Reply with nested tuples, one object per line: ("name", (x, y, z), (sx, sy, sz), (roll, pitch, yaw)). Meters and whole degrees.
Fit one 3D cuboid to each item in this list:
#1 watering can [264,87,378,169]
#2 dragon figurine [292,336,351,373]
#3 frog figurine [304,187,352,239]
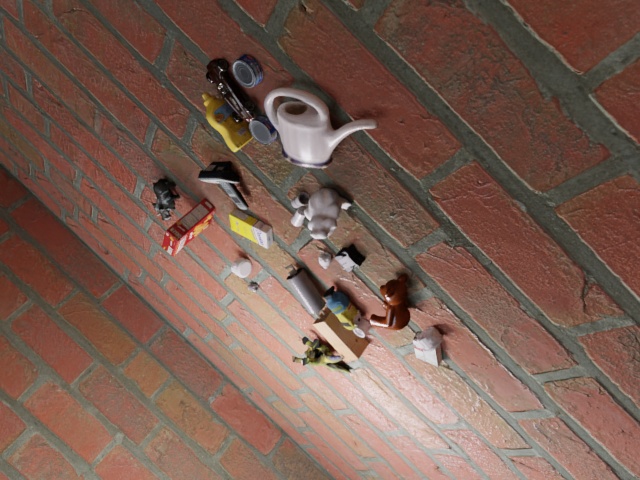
("watering can", (-0.005, -0.279, 1.352), (0.350, 0.106, 0.219), (25, 144, 25))
("dragon figurine", (0.038, 0.521, 2.237), (0.240, 0.124, 0.409), (30, 163, -33))
("frog figurine", (0.005, -0.077, 1.525), (0.137, 0.162, 0.120), (3, 129, 44))
